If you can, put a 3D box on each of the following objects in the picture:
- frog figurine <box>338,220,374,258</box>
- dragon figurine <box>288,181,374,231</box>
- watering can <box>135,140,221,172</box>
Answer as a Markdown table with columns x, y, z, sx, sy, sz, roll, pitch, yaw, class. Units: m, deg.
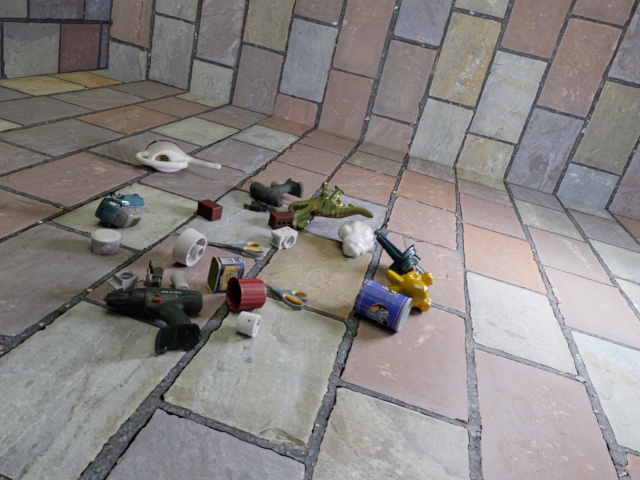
| x | y | z | sx | sy | sz | roll | pitch | yaw | class |
| --- | --- | --- | --- | --- | --- | --- | --- | --- | --- |
| 0.125 | -0.005 | 1.854 | 0.138 | 0.121 | 0.160 | 38 | 15 | 6 | frog figurine |
| 0.006 | -0.099 | 1.971 | 0.245 | 0.120 | 0.415 | -34 | 31 | -15 | dragon figurine |
| -0.616 | -0.351 | 2.217 | 0.348 | 0.102 | 0.228 | 1 | 26 | -25 | watering can |
